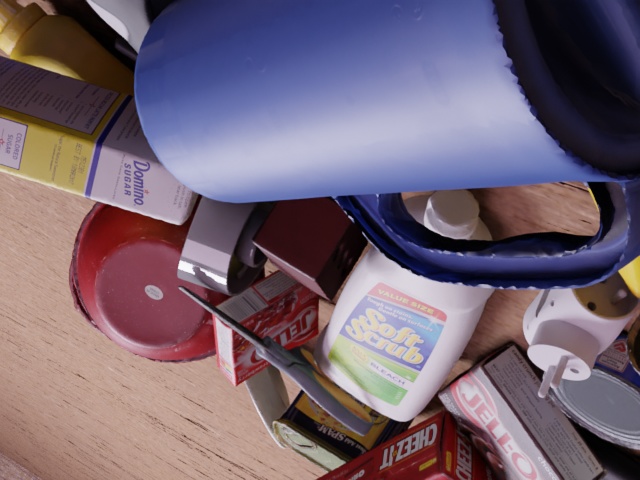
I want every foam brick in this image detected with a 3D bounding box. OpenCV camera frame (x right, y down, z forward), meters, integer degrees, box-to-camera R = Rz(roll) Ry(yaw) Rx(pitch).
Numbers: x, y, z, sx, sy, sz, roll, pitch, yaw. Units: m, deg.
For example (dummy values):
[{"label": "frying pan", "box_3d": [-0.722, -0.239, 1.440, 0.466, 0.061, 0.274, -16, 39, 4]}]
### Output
[{"label": "foam brick", "box_3d": [-0.005, 0.001, 0.725, 0.051, 0.053, 0.078, 31, 173, 15]}]

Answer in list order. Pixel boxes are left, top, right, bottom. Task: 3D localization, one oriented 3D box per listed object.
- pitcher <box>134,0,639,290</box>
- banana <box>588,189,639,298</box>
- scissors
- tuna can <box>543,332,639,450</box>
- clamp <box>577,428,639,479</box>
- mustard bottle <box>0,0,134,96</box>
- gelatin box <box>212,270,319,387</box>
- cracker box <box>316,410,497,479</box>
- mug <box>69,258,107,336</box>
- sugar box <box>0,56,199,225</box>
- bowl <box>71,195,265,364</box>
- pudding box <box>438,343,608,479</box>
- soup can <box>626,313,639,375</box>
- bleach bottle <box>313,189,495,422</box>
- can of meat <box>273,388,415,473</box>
[{"label": "pitcher", "box_3d": [0.029, -0.069, 0.449, 0.144, 0.149, 0.243, 30, 158, -34]}, {"label": "banana", "box_3d": [0.134, -0.040, 0.517, 0.197, 0.037, 0.070, 50, 170, -22]}, {"label": "scissors", "box_3d": [-0.036, 0.080, 0.808, 0.201, 0.016, 0.096, 42, -176, -21]}, {"label": "tuna can", "box_3d": [0.187, 0.093, 0.673, 0.086, 0.033, 0.086, 30, 154, 16]}, {"label": "clamp", "box_3d": [0.271, 0.203, 0.748, 0.210, 0.036, 0.164, 2, 136, 54]}, {"label": "mustard bottle", "box_3d": [-0.161, -0.104, 0.768, 0.191, 0.058, 0.096, 42, 162, -10]}, {"label": "gelatin box", "box_3d": [-0.041, 0.065, 0.848, 0.030, 0.089, 0.073, 42, 148, 33]}, {"label": "cracker box", "box_3d": [0.115, 0.245, 0.877, 0.213, 0.072, 0.164, 38, 126, -23]}, {"label": "mug", "box_3d": [-0.167, 0.035, 0.942, 0.117, 0.081, 0.093, -29, 91, 30]}, {"label": "sugar box", "box_3d": [-0.157, -0.068, 0.678, 0.176, 0.093, 0.048, 19, 116, -5]}, {"label": "bowl", "box_3d": [-0.127, 0.034, 0.847, 0.162, 0.162, 0.055, 41, -163, -7]}, {"label": "pudding box", "box_3d": [0.143, 0.138, 0.769, 0.113, 0.039, 0.090, 53, 158, 10]}, {"label": "soup can", "box_3d": [0.216, 0.081, 0.573, 0.069, 0.068, 0.102, 6, 141, 49]}, {"label": "bleach bottle", "box_3d": [0.058, 0.037, 0.719, 0.103, 0.068, 0.251, 35, 153, 13]}, {"label": "can of meat", "box_3d": [0.023, 0.161, 0.949, 0.102, 0.083, 0.057, 28, 154, 21]}]
